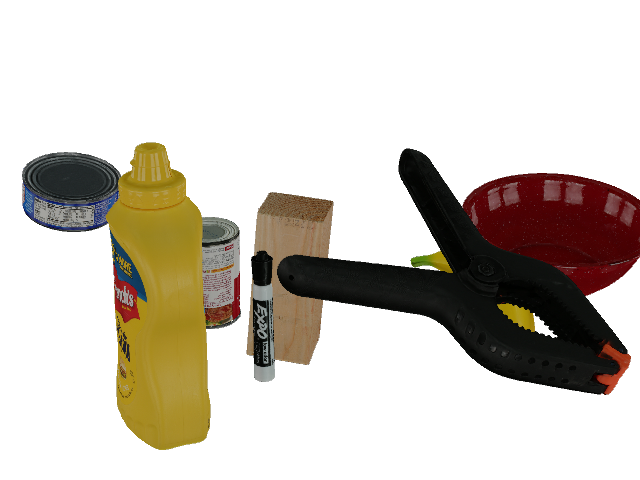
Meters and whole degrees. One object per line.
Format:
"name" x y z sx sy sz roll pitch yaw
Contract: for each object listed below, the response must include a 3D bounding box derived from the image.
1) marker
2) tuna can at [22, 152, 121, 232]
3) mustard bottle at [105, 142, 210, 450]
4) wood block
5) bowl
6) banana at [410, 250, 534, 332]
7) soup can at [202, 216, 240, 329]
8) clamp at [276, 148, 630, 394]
"marker" -0.050 0.066 0.932 0.020 0.121 0.020 0 22 0
"tuna can" -0.221 -0.043 0.947 0.086 0.034 0.086 8 32 -5
"mustard bottle" -0.104 0.030 0.681 0.058 0.192 0.096 -8 26 -21
"wood block" -0.042 0.050 1.438 0.090 0.206 0.090 9 22 6
"bowl" 0.197 0.002 0.898 0.162 0.055 0.162 0 30 0
"banana" 0.174 0.057 1.116 0.069 0.037 0.198 -36 39 -8
"soup can" -0.120 0.034 1.141 0.068 0.102 0.068 1 25 -1
"clamp" 0.087 0.032 0.660 0.210 0.036 0.164 37 48 21
